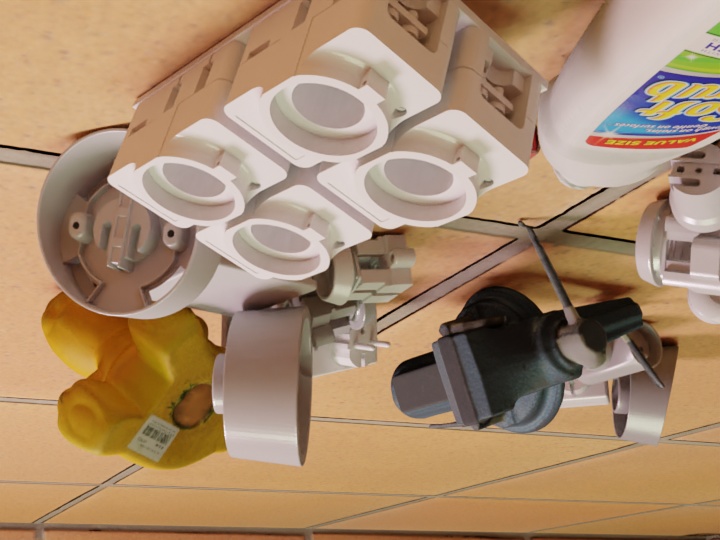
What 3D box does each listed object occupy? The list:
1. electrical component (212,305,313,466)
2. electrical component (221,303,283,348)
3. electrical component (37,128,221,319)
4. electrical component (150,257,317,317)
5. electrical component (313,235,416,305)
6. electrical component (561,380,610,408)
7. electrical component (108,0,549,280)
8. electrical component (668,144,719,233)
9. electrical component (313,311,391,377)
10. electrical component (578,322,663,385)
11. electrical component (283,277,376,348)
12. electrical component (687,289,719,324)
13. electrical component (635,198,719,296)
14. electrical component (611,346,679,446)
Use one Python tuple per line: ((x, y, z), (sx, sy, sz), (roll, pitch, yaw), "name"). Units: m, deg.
((-0.067, 0.077, 0.726), (0.060, 0.108, 0.108), (1, 161, 3), "electrical component")
((-0.067, 0.056, 0.904), (0.066, 0.047, 0.077), (-15, 157, 35), "electrical component")
((-0.127, -0.022, 0.601), (0.099, 0.099, 0.064), (-6, 167, 14), "electrical component")
((-0.089, -0.008, 0.713), (0.100, 0.048, 0.100), (15, 155, -40), "electrical component")
((0.000, 0.000, 0.750), (0.055, 0.048, 0.066), (-1, 163, -24), "electrical component")
((0.212, 0.106, 1.073), (0.066, 0.047, 0.076), (-6, 160, 14), "electrical component")
((-0.022, -0.060, 0.501), (0.105, 0.060, 0.186), (34, 144, -31), "electrical component")
((0.201, -0.049, 0.632), (0.040, 0.040, 0.046), (-9, 155, 20), "electrical component")
((-0.012, 0.057, 0.849), (0.076, 0.047, 0.083), (4, -173, 40), "electrical component")
((0.220, 0.074, 0.983), (0.079, 0.044, 0.077), (10, 158, -31), "electrical component")
((-0.022, 0.025, 0.802), (0.055, 0.066, 0.048), (-14, 142, -25), "electrical component")
((0.276, 0.021, 0.836), (0.048, 0.048, 0.062), (-4, 168, 7), "electrical component")
((0.212, -0.016, 0.687), (0.057, 0.058, 0.078), (8, -163, 33), "electrical component")
((0.282, 0.121, 1.052), (0.064, 0.099, 0.099), (4, 161, 3), "electrical component")
